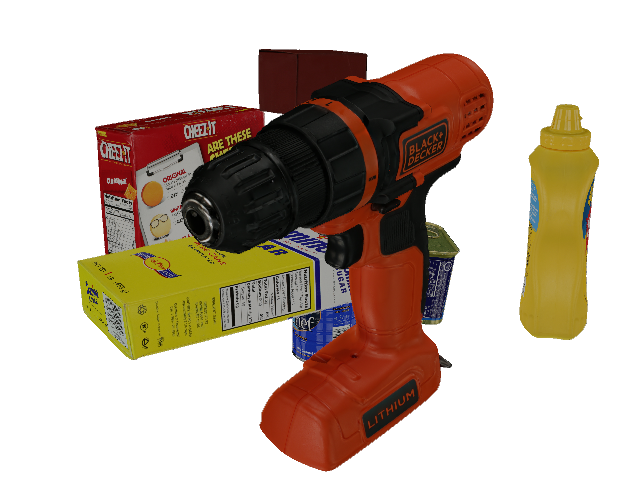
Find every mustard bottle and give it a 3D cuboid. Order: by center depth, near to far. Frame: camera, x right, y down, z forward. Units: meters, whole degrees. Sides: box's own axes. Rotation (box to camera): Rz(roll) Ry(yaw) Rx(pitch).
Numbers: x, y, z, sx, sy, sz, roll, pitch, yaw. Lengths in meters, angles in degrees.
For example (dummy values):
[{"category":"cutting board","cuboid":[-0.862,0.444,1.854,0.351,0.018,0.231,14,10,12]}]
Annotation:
[{"category":"mustard bottle","cuboid":[0.203,-0.020,0.905,0.058,0.192,0.096,4,19,13]}]

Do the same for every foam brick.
[{"category":"foam brick","cuboid":[-0.006,-0.132,0.888,0.078,0.051,0.053,-7,16,-38]}]

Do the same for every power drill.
[{"category":"power drill","cuboid":[0.010,0.016,0.508,0.057,0.188,0.184,29,41,34]}]

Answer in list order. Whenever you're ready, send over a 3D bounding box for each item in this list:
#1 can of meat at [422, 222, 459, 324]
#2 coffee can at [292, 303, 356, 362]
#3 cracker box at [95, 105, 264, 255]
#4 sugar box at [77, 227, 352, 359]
[{"category":"can of meat","cuboid":[0.106,0.033,1.150,0.057,0.084,0.102,5,19,-10]},{"category":"coffee can","cuboid":[0.010,0.093,1.514,0.103,0.140,0.103,0,20,0]},{"category":"cracker box","cuboid":[-0.132,-0.017,1.057,0.072,0.214,0.163,13,21,43]},{"category":"sugar box","cuboid":[-0.063,0.026,0.719,0.176,0.048,0.093,-16,25,-27]}]
